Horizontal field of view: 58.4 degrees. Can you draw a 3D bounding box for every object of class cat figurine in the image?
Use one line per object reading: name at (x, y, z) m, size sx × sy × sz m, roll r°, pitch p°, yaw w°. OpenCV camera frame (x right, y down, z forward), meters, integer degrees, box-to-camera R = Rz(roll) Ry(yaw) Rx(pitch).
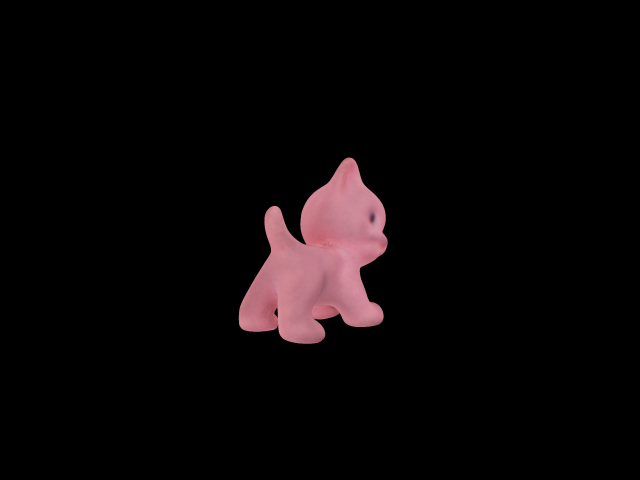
cat figurine at (0.004, 0.001, 0.400) m, size 0.067 × 0.118 × 0.128 m, roll 3°, pitch 5°, yaw 37°
